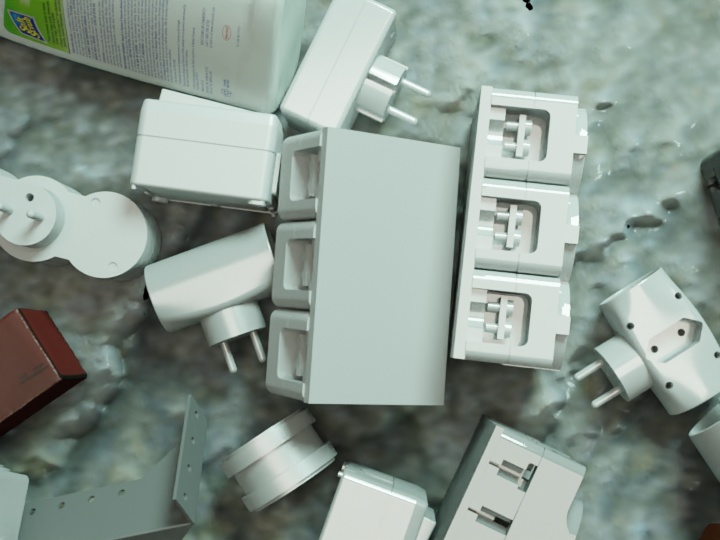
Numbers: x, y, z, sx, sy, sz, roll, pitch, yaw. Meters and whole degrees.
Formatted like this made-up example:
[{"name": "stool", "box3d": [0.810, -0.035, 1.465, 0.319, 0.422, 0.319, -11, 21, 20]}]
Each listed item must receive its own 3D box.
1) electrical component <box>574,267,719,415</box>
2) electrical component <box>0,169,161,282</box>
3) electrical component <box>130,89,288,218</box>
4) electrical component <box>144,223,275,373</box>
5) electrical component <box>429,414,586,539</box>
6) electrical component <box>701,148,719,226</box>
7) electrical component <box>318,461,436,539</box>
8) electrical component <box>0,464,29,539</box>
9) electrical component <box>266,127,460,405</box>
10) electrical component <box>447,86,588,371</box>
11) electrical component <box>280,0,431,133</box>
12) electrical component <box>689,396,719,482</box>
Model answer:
[{"name": "electrical component", "box3d": [0.165, 0.051, 0.636, 0.079, 0.043, 0.077, -32, 85, -1]}, {"name": "electrical component", "box3d": [-0.194, -0.031, 0.643, 0.138, 0.073, 0.052, 14, 86, 3]}, {"name": "electrical component", "box3d": [-0.082, -0.069, 0.647, 0.096, 0.061, 0.061, 7, 86, 3]}, {"name": "electrical component", "box3d": [-0.080, 0.022, 0.648, 0.077, 0.044, 0.079, -20, 85, 1]}, {"name": "electrical component", "box3d": [0.060, 0.181, 0.600, 0.060, 0.105, 0.186, 25, 87, 4]}, {"name": "electrical component", "box3d": [0.244, -0.035, 0.633, 0.050, 0.055, 0.089, -16, 85, 1]}, {"name": "electrical component", "box3d": [0.003, 0.167, 0.625, 0.061, 0.061, 0.096, 20, 87, 4]}, {"name": "electrical component", "box3d": [-0.245, 0.155, 0.623, 0.100, 0.048, 0.099, -2, 71, 27]}, {"name": "electrical component", "box3d": [0.000, 0.000, 0.623, 0.089, 0.062, 0.150, 5, 88, -30]}, {"name": "electrical component", "box3d": [0.091, -0.020, 0.621, 0.062, 0.089, 0.150, 6, 86, 3]}, {"name": "electrical component", "box3d": [0.005, -0.114, 0.654, 0.076, 0.047, 0.083, 26, 87, 4]}, {"name": "electrical component", "box3d": [0.238, 0.087, 0.606, 0.099, 0.099, 0.064, -38, 79, -1]}]
